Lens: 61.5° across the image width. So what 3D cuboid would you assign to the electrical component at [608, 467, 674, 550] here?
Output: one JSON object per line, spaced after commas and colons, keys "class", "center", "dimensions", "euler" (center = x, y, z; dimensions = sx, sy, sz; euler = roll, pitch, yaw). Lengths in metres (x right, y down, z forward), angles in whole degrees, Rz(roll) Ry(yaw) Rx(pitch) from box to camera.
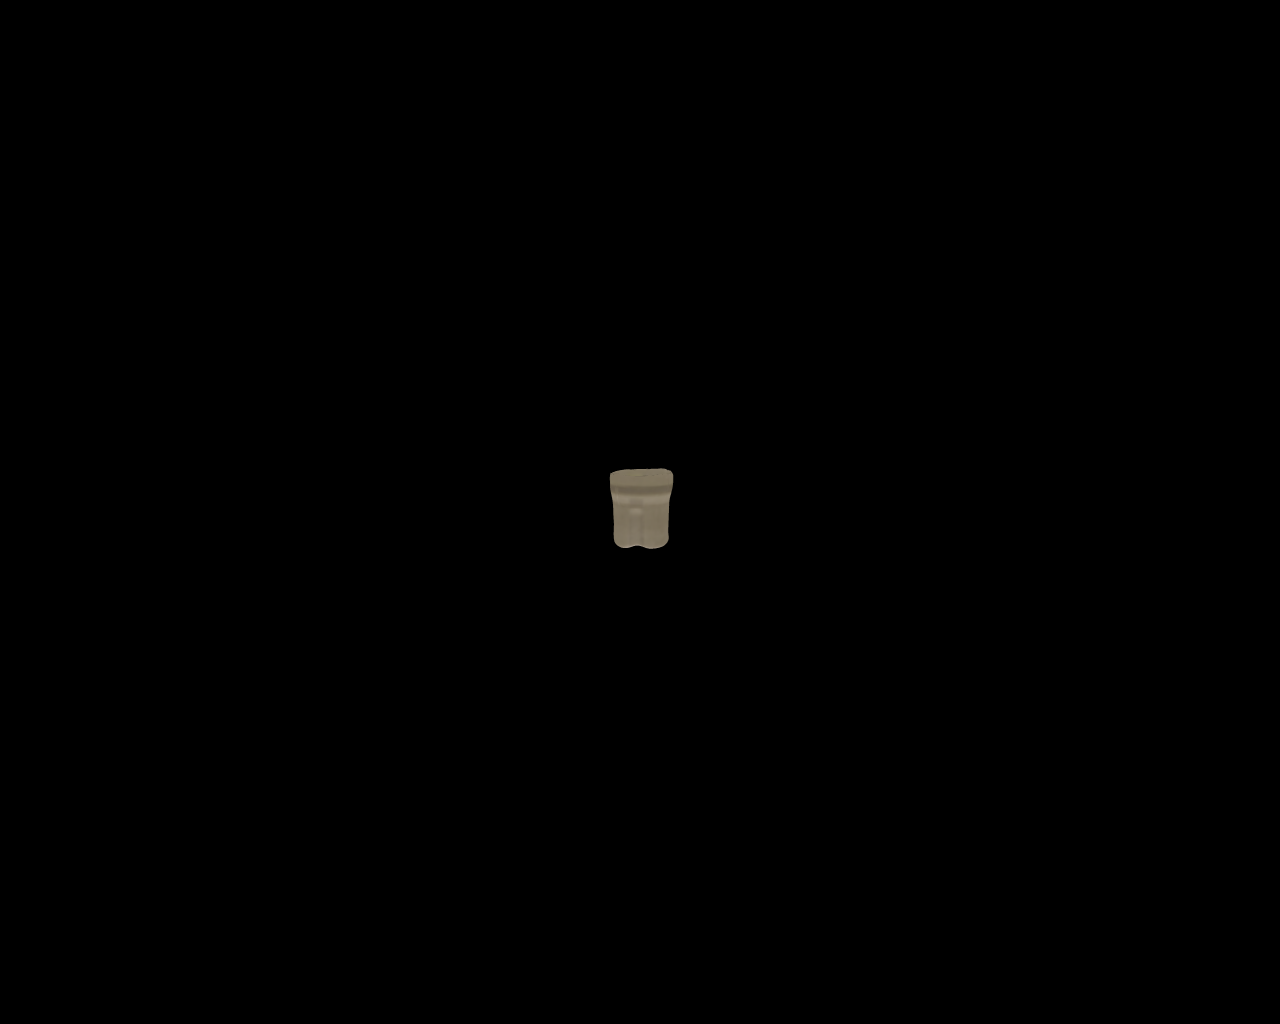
{"class": "electrical component", "center": [0.001, -0.003, 0.650], "dimensions": [0.040, 0.046, 0.040], "euler": [0, 7, 0]}
